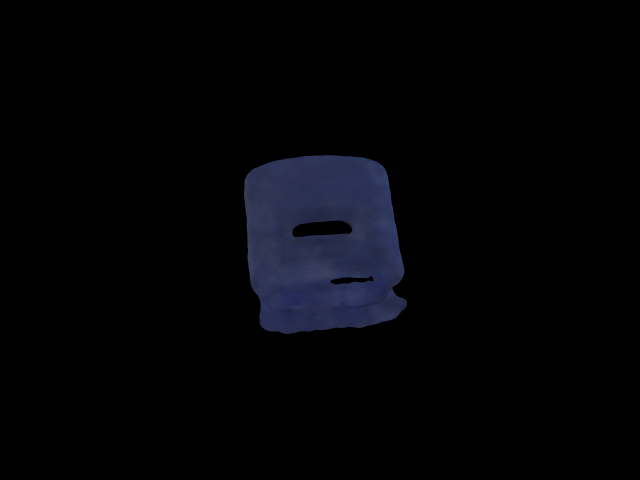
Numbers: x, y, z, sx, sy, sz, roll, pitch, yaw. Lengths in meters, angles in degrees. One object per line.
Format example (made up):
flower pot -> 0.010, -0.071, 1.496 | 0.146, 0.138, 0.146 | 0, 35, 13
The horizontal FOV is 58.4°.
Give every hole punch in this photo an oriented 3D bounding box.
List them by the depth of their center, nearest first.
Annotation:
hole punch -> 0.004, 0.001, 0.400 | 0.108, 0.091, 0.101 | -5, 40, -6
